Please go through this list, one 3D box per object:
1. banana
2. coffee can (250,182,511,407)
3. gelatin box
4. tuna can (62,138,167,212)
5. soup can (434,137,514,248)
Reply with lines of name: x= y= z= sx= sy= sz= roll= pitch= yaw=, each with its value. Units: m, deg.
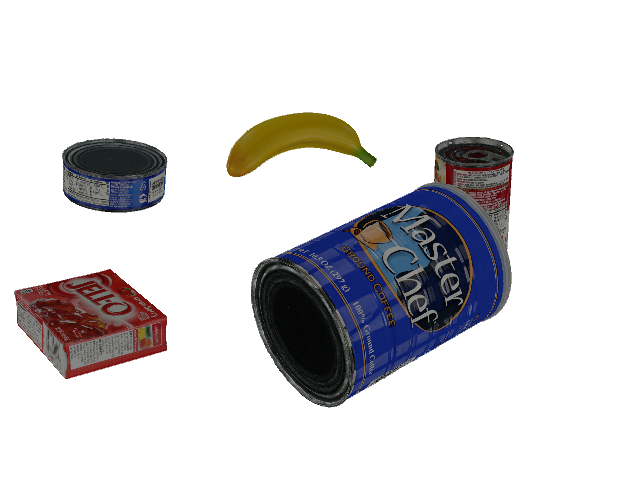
banana: x=-0.026 y=-0.104 z=1.121 sx=0.197 sy=0.037 sz=0.070 roll=-9 pitch=50 yaw=-38
coffee can: x=0.040 y=0.033 z=0.702 sx=0.140 sy=0.103 sz=0.103 roll=-25 pitch=14 yaw=-31
gelatin box: x=-0.155 y=0.053 z=0.718 sx=0.073 sy=0.030 sz=0.089 roll=-13 pitch=28 yaw=-32
tuna can: x=-0.171 y=-0.055 z=0.889 sx=0.086 sy=0.034 sz=0.086 roll=6 pitch=25 yaw=-3
soup can: x=0.134 y=-0.032 z=0.943 sx=0.068 sy=0.102 sz=0.068 roll=-1 pitch=25 yaw=0
